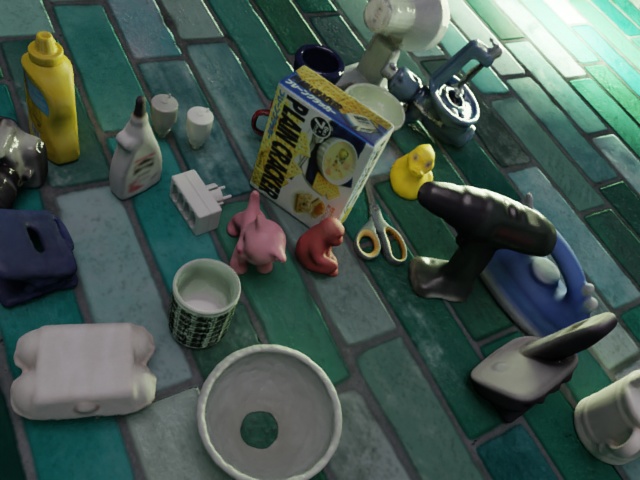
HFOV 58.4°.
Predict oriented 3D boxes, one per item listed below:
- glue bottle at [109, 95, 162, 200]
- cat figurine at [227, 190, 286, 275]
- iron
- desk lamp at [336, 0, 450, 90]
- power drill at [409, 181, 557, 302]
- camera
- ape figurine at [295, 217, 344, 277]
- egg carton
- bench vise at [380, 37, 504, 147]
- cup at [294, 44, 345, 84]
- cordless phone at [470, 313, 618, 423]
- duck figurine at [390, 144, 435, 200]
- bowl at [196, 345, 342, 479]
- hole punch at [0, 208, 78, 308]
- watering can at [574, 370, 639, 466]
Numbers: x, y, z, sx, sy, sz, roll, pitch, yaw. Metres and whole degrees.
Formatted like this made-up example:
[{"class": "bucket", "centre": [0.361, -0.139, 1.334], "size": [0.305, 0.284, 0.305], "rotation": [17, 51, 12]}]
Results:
[{"class": "glue bottle", "centre": [-0.251, -0.131, 0.788], "size": [0.037, 0.173, 0.078], "rotation": [39, 52, 11]}, {"class": "cat figurine", "centre": [-0.086, -0.009, 0.796], "size": [0.067, 0.117, 0.127], "rotation": [0, 55, -20]}, {"class": "iron", "centre": [0.356, 0.056, 0.897], "size": [0.119, 0.141, 0.258], "rotation": [-16, 62, -29]}, {"class": "desk lamp", "centre": [0.123, -0.366, 1.073], "size": [0.204, 0.213, 0.117], "rotation": [-31, 70, -35]}, {"class": "power drill", "centre": [0.213, 0.006, 0.837], "size": [0.230, 0.208, 0.075], "rotation": [8, 53, -15]}, {"class": "camera", "centre": [-0.441, -0.090, 0.735], "size": [0.143, 0.100, 0.137], "rotation": [9, 53, -14]}, {"class": "ape figurine", "centre": [0.008, 0.003, 0.839], "size": [0.076, 0.092, 0.078], "rotation": [24, 51, -2]}, {"class": "egg carton", "centre": [-0.263, 0.148, 0.647], "size": [0.151, 0.069, 0.107], "rotation": [0, 56, -20]}, {"class": "bench vise", "centre": [0.219, -0.279, 1.041], "size": [0.208, 0.219, 0.121], "rotation": [10, 52, -13]}, {"class": "cup", "centre": [-0.016, -0.284, 1.038], "size": [0.091, 0.095, 0.118], "rotation": [27, 51, 1]}, {"class": "cordless phone", "centre": [0.303, 0.159, 0.774], "size": [0.148, 0.185, 0.094], "rotation": [-27, 68, -33]}, {"class": "duck figurine", "centre": [0.172, -0.132, 1.002], "size": [0.077, 0.086, 0.105], "rotation": [27, 51, 1]}, {"class": "bowl", "centre": [-0.063, 0.212, 0.671], "size": [0.168, 0.074, 0.167], "rotation": [10, 53, -13]}, {"class": "hole punch", "centre": [-0.356, 0.010, 0.700], "size": [0.101, 0.091, 0.108], "rotation": [-20, 64, -31]}, {"class": "watering can", "centre": [0.446, 0.222, 0.775], "size": [0.101, 0.194, 0.173], "rotation": [26, 51, -1]}]
